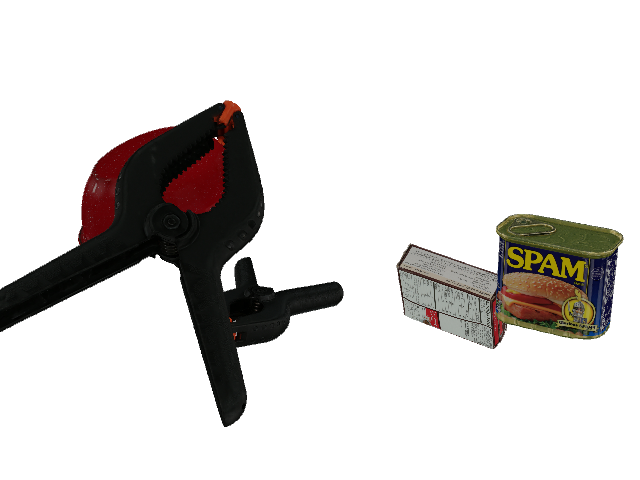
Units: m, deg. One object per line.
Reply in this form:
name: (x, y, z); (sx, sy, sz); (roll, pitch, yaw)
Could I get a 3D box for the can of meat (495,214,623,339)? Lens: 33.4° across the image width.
can of meat: (0.200, 0.031, 0.908); (0.102, 0.084, 0.057); (13, 26, 29)

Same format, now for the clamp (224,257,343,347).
clamp: (-0.067, 0.060, 1.055); (0.120, 0.039, 0.171); (13, 20, 29)

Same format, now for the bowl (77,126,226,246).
bowl: (-0.139, -0.051, 0.898); (0.162, 0.055, 0.162); (-16, 28, 9)

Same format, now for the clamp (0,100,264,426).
clamp: (-0.084, 0.005, 0.656); (0.164, 0.209, 0.036); (27, -29, 6)

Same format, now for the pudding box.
pudding box: (0.139, 0.059, 1.125); (0.114, 0.039, 0.090); (18, -35, 24)
